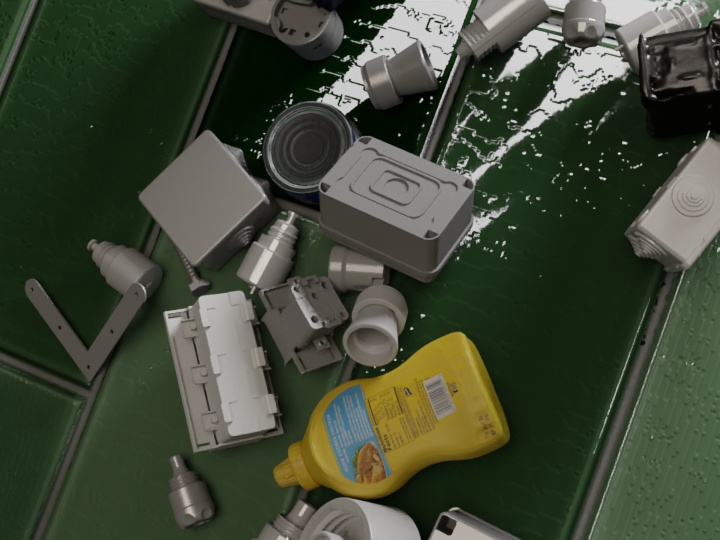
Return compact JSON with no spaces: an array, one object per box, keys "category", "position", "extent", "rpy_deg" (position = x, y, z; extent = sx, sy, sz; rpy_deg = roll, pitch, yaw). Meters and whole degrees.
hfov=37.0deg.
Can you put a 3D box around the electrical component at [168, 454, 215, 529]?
[{"category":"electrical component","position":[-0.148,0.187,0.918],"extent":[0.035,0.035,0.061],"rpy_deg":[-27,71,11]}]

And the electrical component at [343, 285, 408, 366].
[{"category":"electrical component","position":[0.013,0.044,0.871],"extent":[0.045,0.055,0.045],"rpy_deg":[7,126,10]}]

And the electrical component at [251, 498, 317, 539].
[{"category":"electrical component","position":[-0.059,0.218,0.880],"extent":[0.048,0.048,0.062],"rpy_deg":[30,84,20]}]

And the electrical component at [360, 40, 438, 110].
[{"category":"electrical component","position":[0.034,-0.165,0.918],"extent":[0.055,0.045,0.045],"rpy_deg":[-20,75,14]}]

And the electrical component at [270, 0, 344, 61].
[{"category":"electrical component","position":[-0.045,-0.216,0.950],"extent":[0.055,0.047,0.055],"rpy_deg":[-3,80,17]}]

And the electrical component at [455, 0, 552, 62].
[{"category":"electrical component","position":[0.115,-0.205,0.900],"extent":[0.081,0.043,0.043],"rpy_deg":[-37,72,8]}]

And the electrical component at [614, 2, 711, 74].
[{"category":"electrical component","position":[0.241,-0.189,0.859],"extent":[0.078,0.040,0.040],"rpy_deg":[-28,73,10]}]

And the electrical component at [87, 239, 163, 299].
[{"category":"electrical component","position":[-0.214,-0.003,0.969],"extent":[0.078,0.040,0.040],"rpy_deg":[33,91,19]}]

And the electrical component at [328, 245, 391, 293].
[{"category":"electrical component","position":[0.000,0.000,0.903],"extent":[0.046,0.040,0.040],"rpy_deg":[4,82,13]}]

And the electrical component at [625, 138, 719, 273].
[{"category":"electrical component","position":[0.246,-0.048,0.803],"extent":[0.048,0.100,0.099],"rpy_deg":[39,93,7]}]

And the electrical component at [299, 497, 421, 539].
[{"category":"electrical component","position":[-0.010,0.227,0.825],"extent":[0.108,0.060,0.108],"rpy_deg":[-34,42,38]}]

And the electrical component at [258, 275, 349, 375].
[{"category":"electrical component","position":[-0.044,0.040,0.891],"extent":[0.081,0.042,0.063],"rpy_deg":[60,143,17]}]

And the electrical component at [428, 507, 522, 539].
[{"category":"electrical component","position":[0.092,0.253,0.819],"extent":[0.109,0.056,0.108],"rpy_deg":[24,88,20]}]

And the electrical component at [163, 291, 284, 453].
[{"category":"electrical component","position":[-0.111,0.084,0.903],"extent":[0.079,0.063,0.121],"rpy_deg":[-8,74,-26]}]

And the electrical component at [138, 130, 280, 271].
[{"category":"electrical component","position":[-0.131,-0.059,0.948],"extent":[0.100,0.048,0.099],"rpy_deg":[-43,71,6]}]

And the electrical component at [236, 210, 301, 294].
[{"category":"electrical component","position":[-0.075,-0.014,0.927],"extent":[0.040,0.040,0.078],"rpy_deg":[28,89,20]}]

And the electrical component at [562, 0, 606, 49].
[{"category":"electrical component","position":[0.186,-0.215,0.885],"extent":[0.035,0.035,0.061],"rpy_deg":[4,80,18]}]

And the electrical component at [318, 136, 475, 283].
[{"category":"electrical component","position":[0.029,-0.049,0.877],"extent":[0.113,0.057,0.078],"rpy_deg":[25,56,20]}]

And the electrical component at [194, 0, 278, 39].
[{"category":"electrical component","position":[-0.108,-0.251,0.961],"extent":[0.083,0.076,0.047],"rpy_deg":[22,88,20]}]
